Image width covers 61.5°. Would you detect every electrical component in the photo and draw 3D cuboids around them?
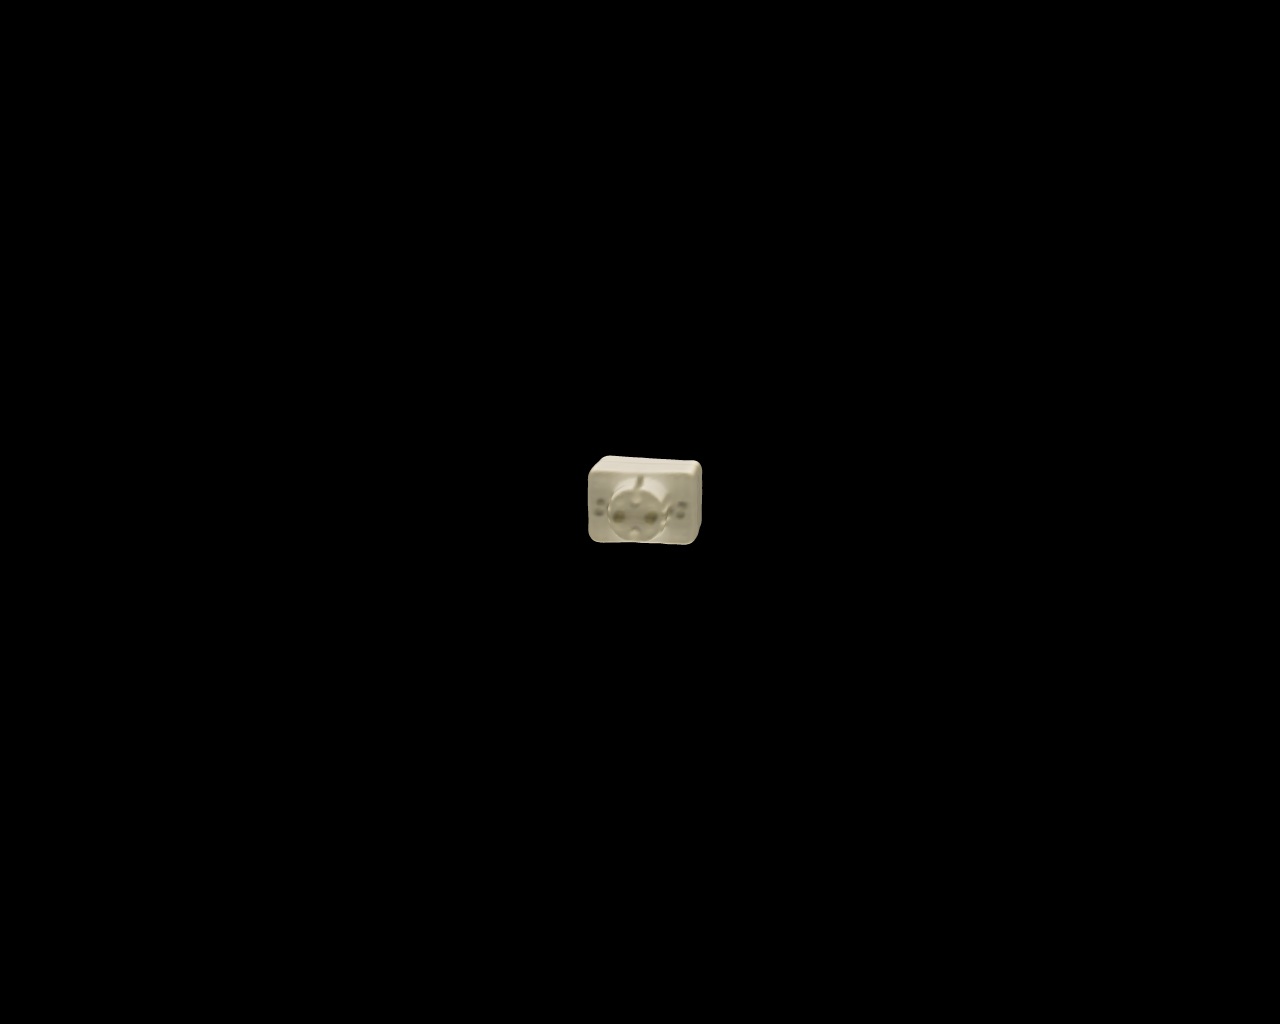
[{"bbox_3d":[0.001,-0.003,0.650,0.066,0.047,0.077,3,16,9],"label":"electrical component"}]
